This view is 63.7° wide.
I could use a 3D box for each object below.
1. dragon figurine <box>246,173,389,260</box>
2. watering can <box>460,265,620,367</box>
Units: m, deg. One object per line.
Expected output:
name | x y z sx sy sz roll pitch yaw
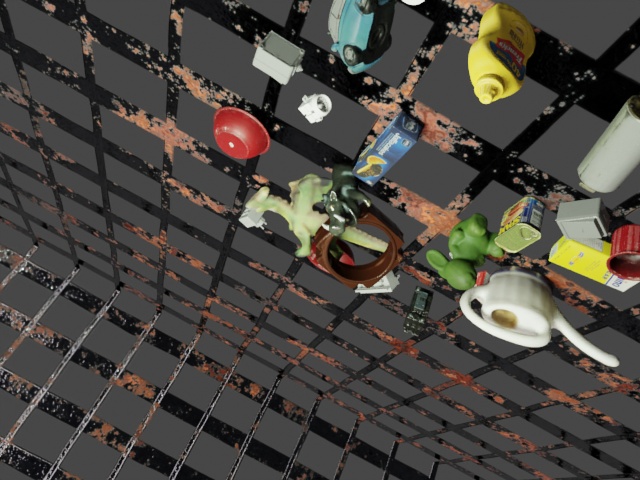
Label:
dragon figurine | 0.004 -0.069 1.380 0.410 0.125 0.237 4 136 12
watering can | 0.511 0.173 1.216 0.349 0.229 0.101 17 129 16
